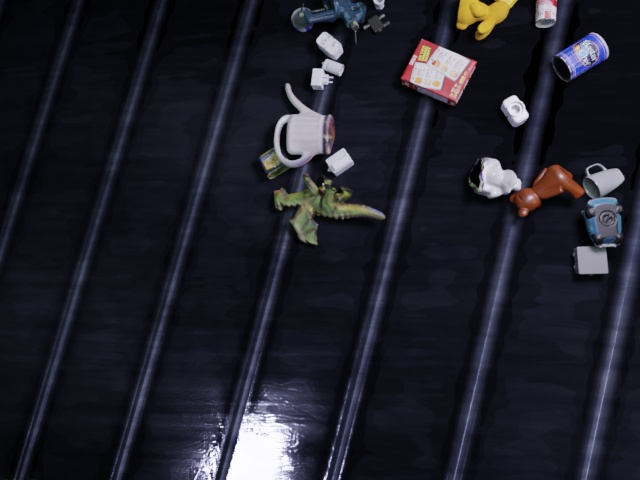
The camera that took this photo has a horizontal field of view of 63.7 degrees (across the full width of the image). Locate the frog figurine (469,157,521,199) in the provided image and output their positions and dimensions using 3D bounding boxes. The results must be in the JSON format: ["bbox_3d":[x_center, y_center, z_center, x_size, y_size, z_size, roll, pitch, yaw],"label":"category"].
[{"bbox_3d":[0.594,-0.209,1.747,0.159,0.121,0.139,4,71,-15],"label":"frog figurine"}]

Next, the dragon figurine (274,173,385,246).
[{"bbox_3d":[0.006,-0.093,1.850,0.413,0.123,0.240,33,107,15],"label":"dragon figurine"}]

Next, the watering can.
[{"bbox_3d":[-0.053,-0.425,1.888,0.224,0.102,0.353,2,72,8],"label":"watering can"}]
